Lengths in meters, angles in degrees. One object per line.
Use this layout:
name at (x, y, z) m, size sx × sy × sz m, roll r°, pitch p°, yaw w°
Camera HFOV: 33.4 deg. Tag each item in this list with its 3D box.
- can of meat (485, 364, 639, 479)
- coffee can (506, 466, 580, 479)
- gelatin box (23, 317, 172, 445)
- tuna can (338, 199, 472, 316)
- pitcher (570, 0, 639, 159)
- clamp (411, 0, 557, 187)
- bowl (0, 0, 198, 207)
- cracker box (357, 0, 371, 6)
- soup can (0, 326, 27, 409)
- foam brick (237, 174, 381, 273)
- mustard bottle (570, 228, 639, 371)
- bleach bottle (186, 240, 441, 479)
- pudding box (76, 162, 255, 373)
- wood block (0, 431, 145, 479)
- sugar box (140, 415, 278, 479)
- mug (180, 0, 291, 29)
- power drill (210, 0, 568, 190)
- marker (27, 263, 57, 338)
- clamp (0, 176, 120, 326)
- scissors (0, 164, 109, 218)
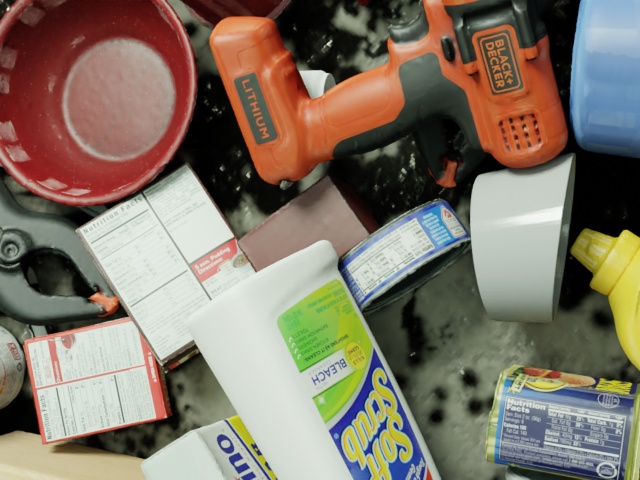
can of meat at (0.147, 0.107, 0.626) m, size 0.084 × 0.102 × 0.057 m, roll 7°, pitch 90°, yaw 18°
coffee can at (0.151, 0.209, 0.620) m, size 0.103 × 0.102 × 0.140 m, roll 8°, pitch 90°, yaw 16°
gelatin box at (-0.153, 0.096, 0.736) m, size 0.089 × 0.030 × 0.073 m, roll -12°, pitch 85°, yaw -2°
tuna can at (0.052, 0.011, 0.663) m, size 0.086 × 0.086 × 0.034 m, roll -35°, pitch 78°, yaw 12°
pitcher at (0.268, -0.083, 0.593) m, size 0.243 × 0.145 × 0.149 m, roll 7°, pitch 78°, yaw 19°
clamp at (0.089, -0.138, 0.652) m, size 0.164 × 0.036 × 0.210 m, roll 14°, pitch 108°, yaw -12°
bowl at (-0.151, -0.102, 0.739) m, size 0.162 × 0.055 × 0.162 m, roll -1°, pitch 88°, yaw 16°
cracker box at (0.054, -0.284, 0.680) m, size 0.214 × 0.072 × 0.164 m, roll -39°, pitch 81°, yaw 10°
soup can at (-0.258, 0.092, 0.738) m, size 0.068 × 0.102 × 0.068 m, roll 0°, pitch 88°, yaw 15°
foam brick at (-0.005, 0.001, 0.696) m, size 0.078 × 0.053 × 0.051 m, roll -36°, pitch 80°, yaw 12°
mustard bottle at (0.234, 0.050, 0.625) m, size 0.192 × 0.058 × 0.096 m, roll 33°, pitch 96°, yaw 14°
bleach bottle at (0.026, 0.130, 0.613) m, size 0.068 × 0.102 × 0.251 m, roll -34°, pitch 85°, yaw 41°
pudding box at (-0.096, 0.018, 0.716) m, size 0.090 × 0.039 × 0.113 m, roll -32°, pitch 77°, yaw -8°
wood block at (-0.141, 0.197, 0.708) m, size 0.206 × 0.090 × 0.090 m, roll 9°, pitch 91°, yaw 15°
sugar box at (-0.031, 0.148, 0.635) m, size 0.048 × 0.176 × 0.093 m, roll -33°, pitch 80°, yaw 12°
mug at (-0.078, -0.192, 0.708) m, size 0.117 × 0.081 × 0.093 m, roll 10°, pitch 91°, yaw 15°
power drill at (0.035, -0.115, 0.613) m, size 0.188 × 0.057 × 0.184 m, roll -11°, pitch 108°, yaw 24°
marker at (-0.204, 0.052, 0.767) m, size 0.020 × 0.020 × 0.121 m, roll -24°, pitch 82°, yaw 13°
clamp at (-0.224, 0.015, 0.742) m, size 0.171 × 0.039 × 0.120 m, roll 36°, pitch 85°, yaw 2°
scissors at (-0.233, -0.047, 0.781) m, size 0.096 × 0.016 × 0.202 m, roll -46°, pitch 78°, yaw 11°
